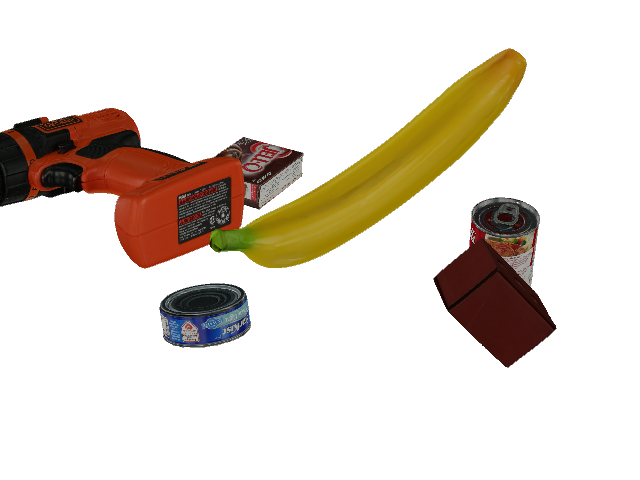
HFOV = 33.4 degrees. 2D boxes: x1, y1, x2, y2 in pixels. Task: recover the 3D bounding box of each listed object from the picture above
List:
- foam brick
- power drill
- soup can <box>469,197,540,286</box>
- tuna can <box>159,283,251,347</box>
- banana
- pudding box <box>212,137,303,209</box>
[{"bbox_3d":[0.134,0.049,0.824,0.078,0.051,0.053,43,15,-25],"label":"foam brick"},{"bbox_3d":[-0.160,-0.040,0.738,0.188,0.057,0.184,22,33,36],"label":"power drill"},{"bbox_3d":[0.185,0.016,1.089,0.068,0.102,0.068,-1,36,0],"label":"soup can"},{"bbox_3d":[-0.111,0.071,1.028,0.086,0.034,0.086,-6,18,2],"label":"tuna can"},{"bbox_3d":[0.033,-0.036,0.599,0.198,0.037,0.069,-34,-12,-1],"label":"banana"},{"bbox_3d":[-0.086,-0.086,1.335,0.090,0.039,0.113,16,34,23],"label":"pudding box"}]
